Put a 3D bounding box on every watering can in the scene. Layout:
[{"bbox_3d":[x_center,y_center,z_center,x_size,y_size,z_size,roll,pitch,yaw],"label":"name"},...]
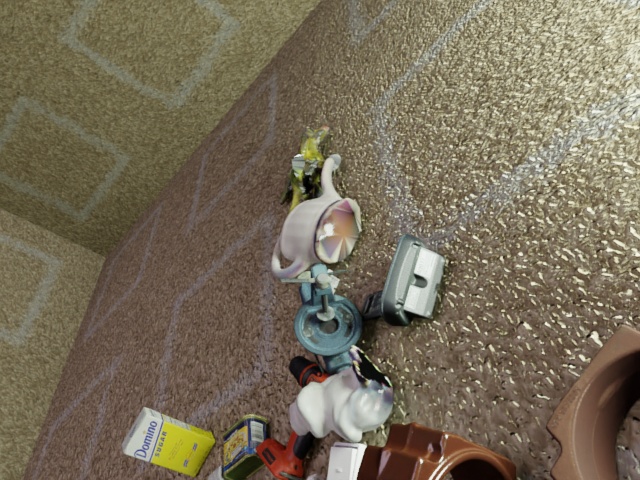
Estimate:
[{"bbox_3d":[0.004,-0.059,1.174,0.102,0.353,0.224,40,-23,-32],"label":"watering can"}]

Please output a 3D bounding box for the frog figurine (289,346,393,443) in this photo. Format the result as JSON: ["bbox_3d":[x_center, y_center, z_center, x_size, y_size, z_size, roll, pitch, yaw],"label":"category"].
[{"bbox_3d":[0.031,0.258,0.794,0.121,0.159,0.139,38,8,-25],"label":"frog figurine"}]

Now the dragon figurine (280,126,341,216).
[{"bbox_3d":[-0.053,-0.150,1.407,0.122,0.415,0.240,25,-16,-12],"label":"dragon figurine"}]
